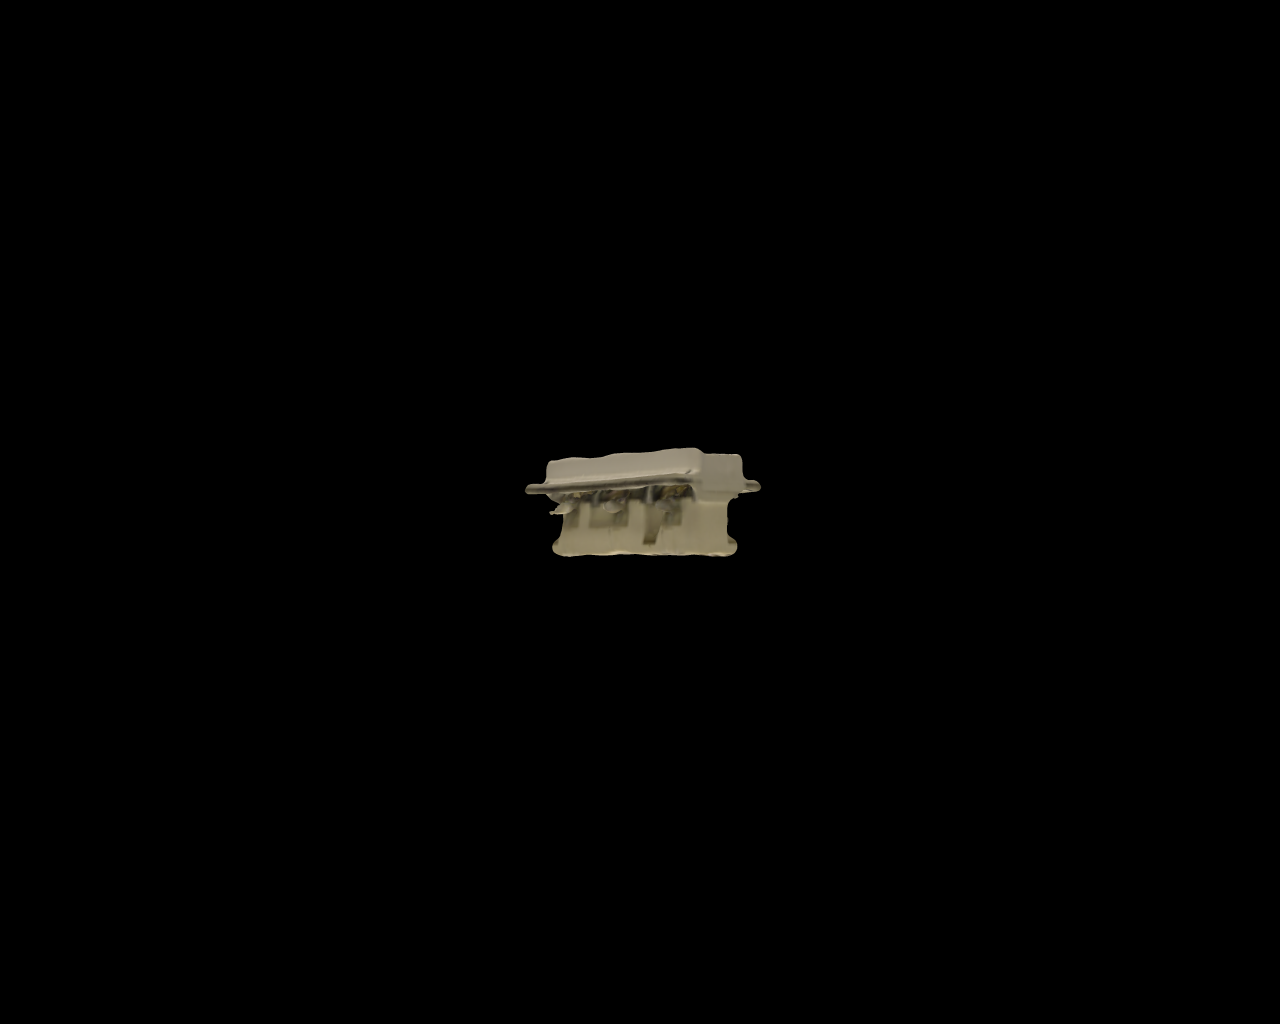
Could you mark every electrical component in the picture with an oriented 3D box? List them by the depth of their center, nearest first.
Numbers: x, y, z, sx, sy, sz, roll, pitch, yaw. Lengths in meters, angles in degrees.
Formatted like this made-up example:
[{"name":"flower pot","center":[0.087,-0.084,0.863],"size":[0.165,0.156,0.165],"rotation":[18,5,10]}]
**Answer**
[{"name":"electrical component","center":[0.001,-0.003,0.650],"size":[0.121,0.063,0.079],"rotation":[-2,-3,40]}]
